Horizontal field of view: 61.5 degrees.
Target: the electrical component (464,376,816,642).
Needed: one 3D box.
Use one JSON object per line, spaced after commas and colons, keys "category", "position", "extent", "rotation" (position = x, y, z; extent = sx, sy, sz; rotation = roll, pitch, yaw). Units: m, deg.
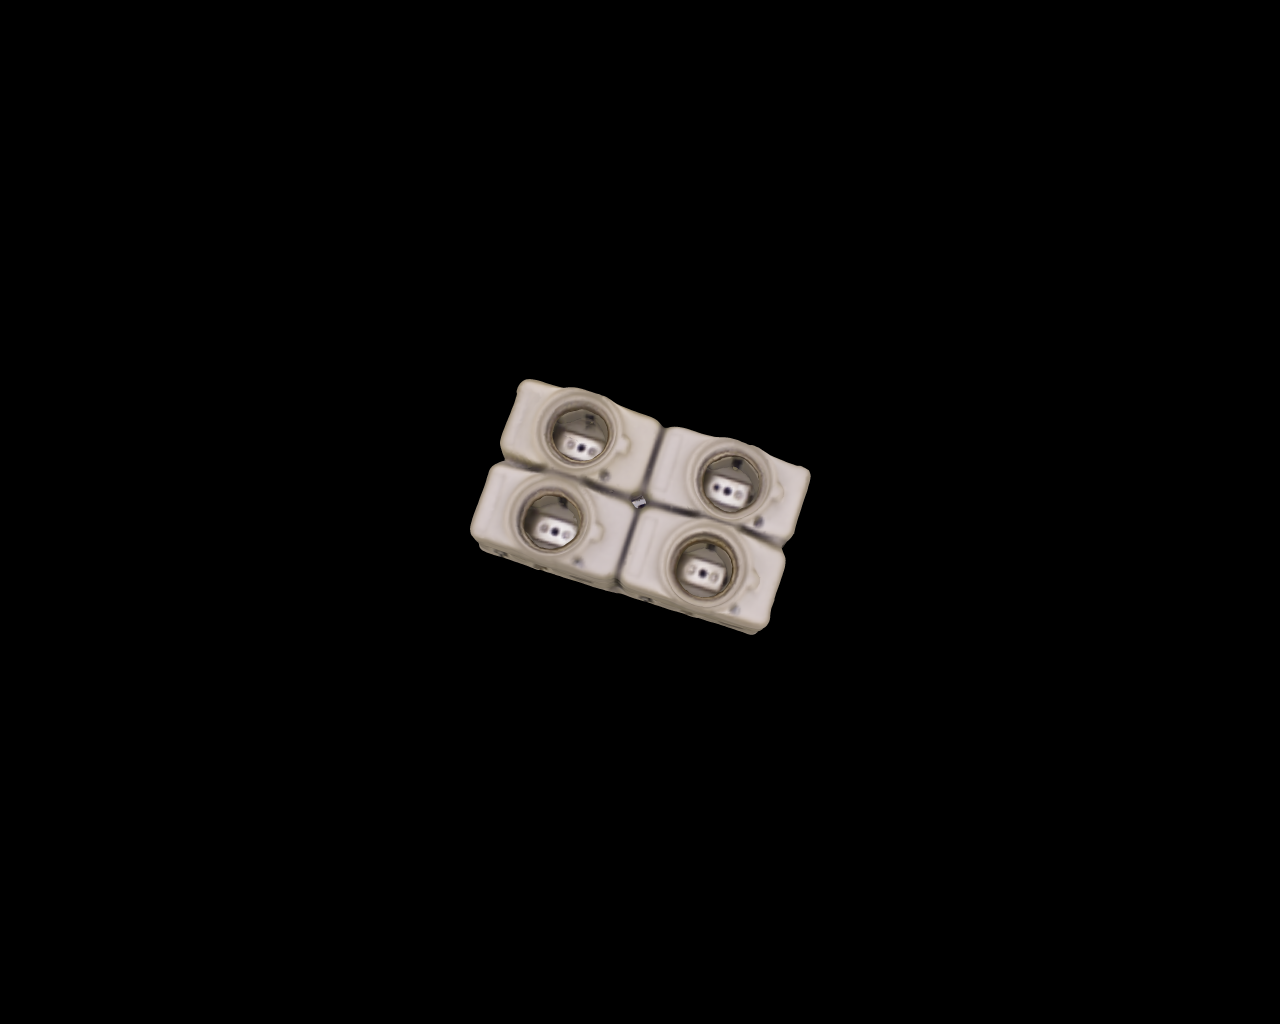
{"category": "electrical component", "position": [0.001, -0.003, 0.650], "extent": [0.186, 0.105, 0.060], "rotation": [18, -11, 4]}
